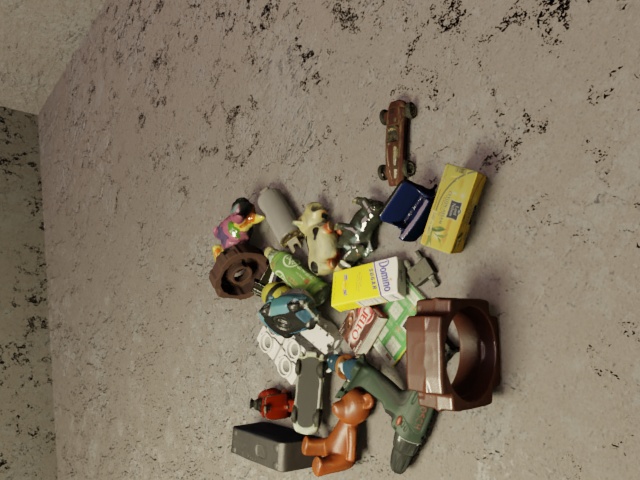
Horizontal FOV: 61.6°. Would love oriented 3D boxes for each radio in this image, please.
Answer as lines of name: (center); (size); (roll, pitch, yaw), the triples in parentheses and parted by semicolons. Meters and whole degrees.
radio: (-0.119, 0.527, 1.383); (0.230, 0.131, 0.073); (-6, 79, 45)

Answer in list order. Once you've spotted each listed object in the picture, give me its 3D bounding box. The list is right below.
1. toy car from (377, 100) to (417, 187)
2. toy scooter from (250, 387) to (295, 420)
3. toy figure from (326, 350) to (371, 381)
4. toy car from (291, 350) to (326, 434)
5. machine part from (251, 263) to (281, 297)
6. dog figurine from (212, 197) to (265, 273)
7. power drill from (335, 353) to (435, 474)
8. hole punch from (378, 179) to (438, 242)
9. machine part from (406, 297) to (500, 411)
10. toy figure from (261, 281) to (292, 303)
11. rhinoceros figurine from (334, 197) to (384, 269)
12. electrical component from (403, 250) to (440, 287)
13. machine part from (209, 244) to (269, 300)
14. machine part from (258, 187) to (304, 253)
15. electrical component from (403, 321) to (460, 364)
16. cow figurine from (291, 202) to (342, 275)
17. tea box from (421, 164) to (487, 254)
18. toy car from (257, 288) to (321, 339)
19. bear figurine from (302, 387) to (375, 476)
toy car: (0.176, -0.226, 1.248); (0.089, 0.053, 0.202); (-1, 82, 42)
toy scooter: (-0.122, 0.429, 1.398); (0.184, 0.135, 0.075); (-11, 78, 45)
toy figure: (0.068, 0.303, 1.270); (0.057, 0.064, 0.155); (58, 155, -16)
toy car: (-0.027, 0.372, 1.320); (0.074, 0.056, 0.201); (3, 84, 13)
machine part: (-0.139, 0.104, 1.515); (0.084, 0.039, 0.138); (31, 101, 10)
dog figurine: (-0.233, -0.014, 1.550); (0.219, 0.108, 0.191); (-33, 58, 59)
power drill: (0.137, 0.353, 1.137); (0.207, 0.086, 0.232); (30, 100, 17)
hole punch: (0.206, -0.054, 1.144); (0.092, 0.115, 0.142); (48, 115, 44)
machine part: (0.249, 0.209, 1.003); (0.087, 0.201, 0.201); (-6, 80, 47)
toy figure: (-0.083, 0.170, 1.426); (0.180, 0.089, 0.082); (39, 105, 42)
rhinoceros figurine: (0.097, -0.014, 1.289); (0.112, 0.073, 0.190); (39, 110, 30)
electrical component: (0.223, 0.071, 1.177); (0.063, 0.021, 0.094); (-47, 58, 32)
machine part: (-0.229, 0.090, 1.532); (0.056, 0.179, 0.179); (49, 118, 42)
machine part: (-0.109, -0.062, 1.495); (0.079, 0.079, 0.243); (-51, 51, 28)
electrical component: (0.228, 0.214, 1.133); (0.119, 0.047, 0.074); (46, 116, 40)
cow figurine: (-0.003, -0.004, 1.379); (0.127, 0.085, 0.195); (-19, 72, 36)
tea box: (0.271, -0.061, 1.085); (0.068, 0.098, 0.169); (20, 100, 27)
toy car: (-0.067, 0.165, 1.307); (0.162, 0.109, 0.103); (-24, 28, 38)
bear figurine: (0.047, 0.425, 1.233); (0.120, 0.132, 0.195); (-142, 60, -64)
